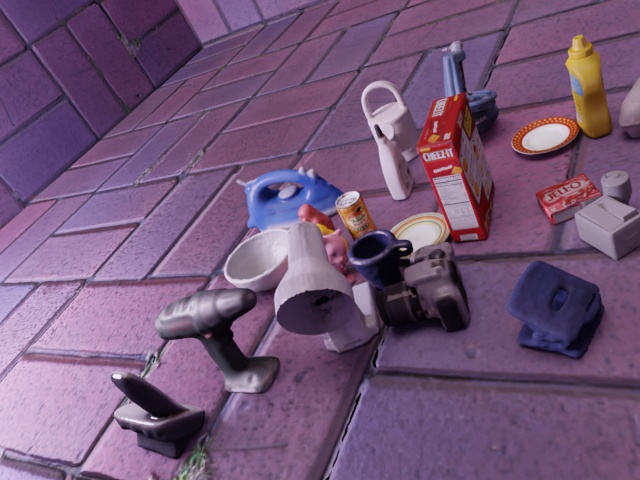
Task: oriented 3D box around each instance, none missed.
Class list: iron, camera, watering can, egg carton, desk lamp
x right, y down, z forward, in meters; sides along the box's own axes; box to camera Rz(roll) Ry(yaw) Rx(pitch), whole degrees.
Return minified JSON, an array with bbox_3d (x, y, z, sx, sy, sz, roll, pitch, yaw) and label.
[{"bbox_3d":[-0.065,-0.111,1.329,0.257,0.142,0.118,-13,35,25],"label":"iron"},{"bbox_3d":[0.159,0.076,0.925,0.136,0.101,0.143,-19,33,17],"label":"camera"},{"bbox_3d":[0.164,-0.276,1.327,0.101,0.194,0.172,-29,32,2],"label":"watering can"},{"bbox_3d":[0.617,-0.250,1.045,0.107,0.070,0.150,9,48,45],"label":"egg carton"},{"bbox_3d":[0.008,0.086,0.924,0.117,0.214,0.203,-22,33,13],"label":"desk lamp"}]

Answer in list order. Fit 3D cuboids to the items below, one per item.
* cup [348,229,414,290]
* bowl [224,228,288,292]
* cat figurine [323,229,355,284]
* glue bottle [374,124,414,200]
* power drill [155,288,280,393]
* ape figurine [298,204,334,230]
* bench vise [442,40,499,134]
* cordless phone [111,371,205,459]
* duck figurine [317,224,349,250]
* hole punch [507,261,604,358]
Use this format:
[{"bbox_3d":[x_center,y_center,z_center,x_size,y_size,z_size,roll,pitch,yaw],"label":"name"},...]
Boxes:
[{"bbox_3d":[0.119,0.040,1.013,0.117,0.095,0.092,-11,37,28],"label":"cup"},{"bbox_3d":[-0.111,0.054,1.198,0.167,0.075,0.167,-21,33,14],"label":"bowl"},{"bbox_3d":[0.007,0.042,1.079,0.128,0.118,0.067,-34,32,-7],"label":"cat figurine"},{"bbox_3d":[0.151,-0.172,1.211,0.037,0.173,0.078,-7,39,32],"label":"glue bottle"},{"bbox_3d":[-0.156,0.163,0.953,0.228,0.209,0.076,-8,38,30],"label":"power drill"},{"bbox_3d":[-0.016,-0.040,1.237,0.076,0.092,0.077,-21,33,13],"label":"ape figurine"},{"bbox_3d":[0.302,-0.294,1.217,0.121,0.220,0.207,-5,39,34],"label":"bench vise"},{"bbox_3d":[-0.291,0.264,0.941,0.147,0.185,0.094,-5,39,34],"label":"cordless phone"},{"bbox_3d":[0.011,0.004,1.159,0.077,0.086,0.104,-19,33,16],"label":"duck figurine"},{"bbox_3d":[0.323,0.090,0.782,0.100,0.091,0.109,7,47,44],"label":"hole punch"}]
